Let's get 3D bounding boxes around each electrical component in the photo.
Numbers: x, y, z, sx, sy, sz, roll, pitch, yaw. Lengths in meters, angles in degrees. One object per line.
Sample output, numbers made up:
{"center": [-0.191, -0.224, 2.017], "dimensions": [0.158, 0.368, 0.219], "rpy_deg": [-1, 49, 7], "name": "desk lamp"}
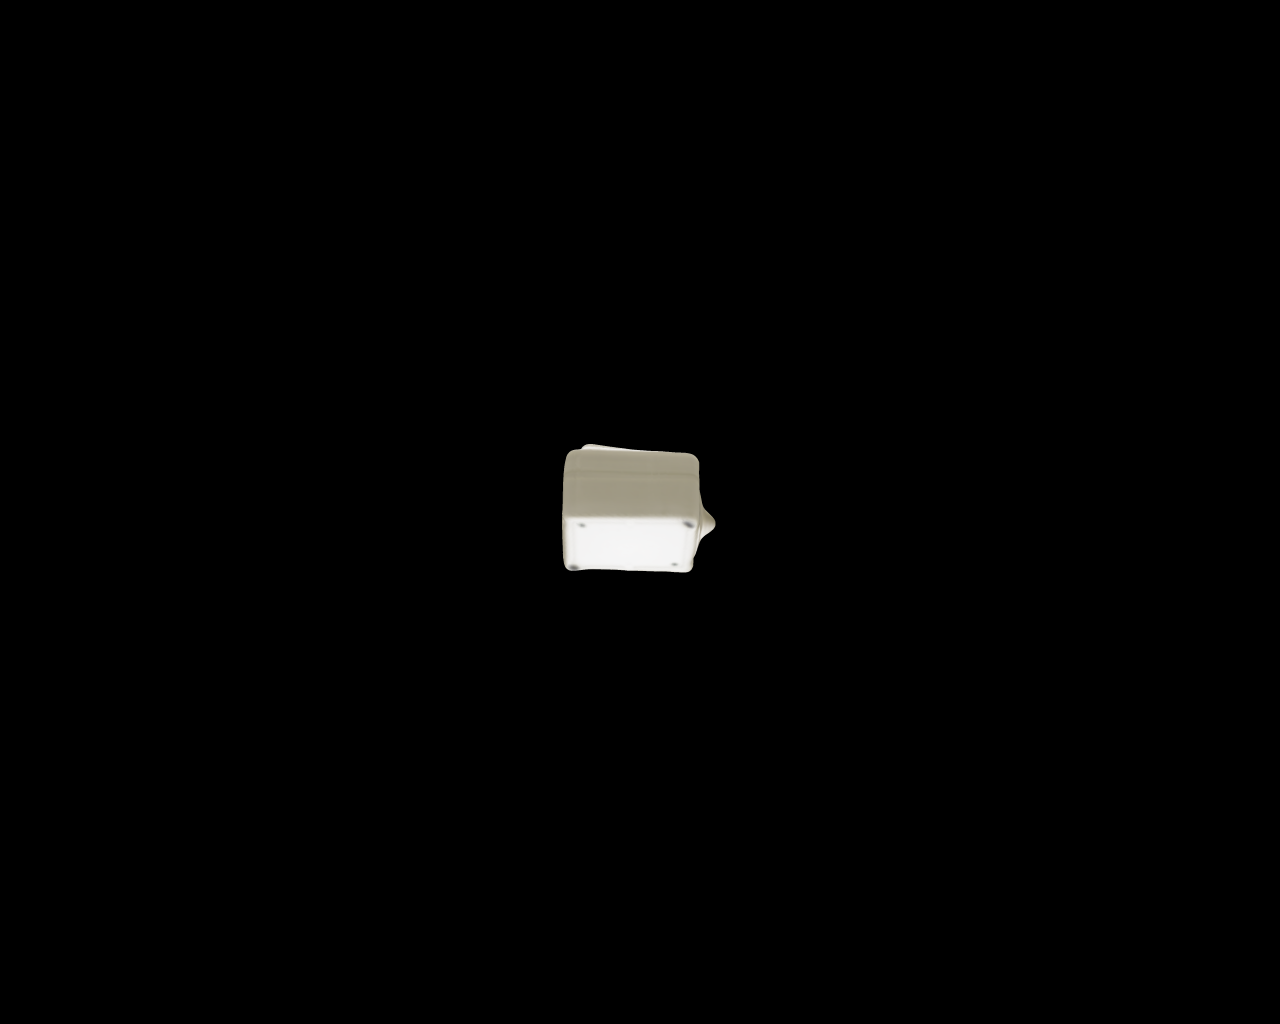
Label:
{"center": [0.001, -0.003, 0.650], "dimensions": [0.096, 0.061, 0.061], "rpy_deg": [2, -36, -2], "name": "electrical component"}
